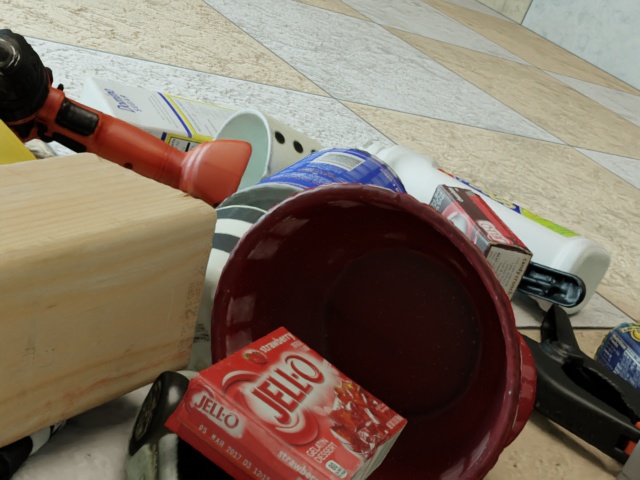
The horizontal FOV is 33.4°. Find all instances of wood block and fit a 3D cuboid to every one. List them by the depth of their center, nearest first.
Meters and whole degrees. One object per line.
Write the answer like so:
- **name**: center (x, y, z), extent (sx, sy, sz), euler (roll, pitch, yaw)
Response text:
- **wood block**: center (-0.147, 0.027, 0.450), extent (0.091, 0.090, 0.205), euler (23, 21, 28)

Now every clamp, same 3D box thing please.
- **clamp**: center (0.171, 0.090, 0.761), extent (0.164, 0.036, 0.210), euler (7, 23, -38)
- **clamp**: center (0.135, 0.020, 0.838), extent (0.120, 0.039, 0.171), euler (19, 8, -3)

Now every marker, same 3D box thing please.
- **marker**: center (-0.123, 0.078, 0.489), extent (0.020, 0.020, 0.121), euler (26, 20, 5)

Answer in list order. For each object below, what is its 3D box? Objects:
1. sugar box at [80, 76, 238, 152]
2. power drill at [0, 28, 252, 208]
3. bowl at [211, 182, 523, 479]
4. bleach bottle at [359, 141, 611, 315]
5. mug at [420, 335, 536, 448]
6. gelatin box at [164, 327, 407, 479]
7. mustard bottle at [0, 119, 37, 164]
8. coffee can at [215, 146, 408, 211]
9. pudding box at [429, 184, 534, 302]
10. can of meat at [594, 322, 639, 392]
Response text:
- **sugar box**: center (-0.104, -0.082, 0.877), extent (0.175, 0.048, 0.093), euler (8, 25, -29)
- **power drill**: center (-0.142, -0.074, 0.711), extent (0.187, 0.057, 0.184), euler (25, -8, -10)
- **bowl**: center (0.028, 0.051, 0.518), extent (0.162, 0.162, 0.055), euler (32, 21, 21)
- **bleach bottle**: center (0.131, -0.023, 0.960), extent (0.251, 0.068, 0.102), euler (33, 13, 27)
- **mug**: center (0.065, 0.068, 0.608), extent (0.081, 0.093, 0.117), euler (16, 50, -34)
- **gelatin box**: center (-0.011, 0.076, 0.447), extent (0.073, 0.030, 0.089), euler (35, 19, 14)
- **mustard bottle**: center (-0.202, -0.045, 0.603), extent (0.058, 0.096, 0.192), euler (-27, 48, -27)
- **coffee can**: center (-0.005, 0.001, 0.691), extent (0.103, 0.103, 0.140), euler (28, 21, 10)
- **pudding box**: center (0.086, 0.032, 0.698), extent (0.039, 0.114, 0.090), euler (12, 23, -20)
- **can of meat**: center (0.264, 0.109, 0.791), extent (0.102, 0.057, 0.084), euler (18, 18, -18)
